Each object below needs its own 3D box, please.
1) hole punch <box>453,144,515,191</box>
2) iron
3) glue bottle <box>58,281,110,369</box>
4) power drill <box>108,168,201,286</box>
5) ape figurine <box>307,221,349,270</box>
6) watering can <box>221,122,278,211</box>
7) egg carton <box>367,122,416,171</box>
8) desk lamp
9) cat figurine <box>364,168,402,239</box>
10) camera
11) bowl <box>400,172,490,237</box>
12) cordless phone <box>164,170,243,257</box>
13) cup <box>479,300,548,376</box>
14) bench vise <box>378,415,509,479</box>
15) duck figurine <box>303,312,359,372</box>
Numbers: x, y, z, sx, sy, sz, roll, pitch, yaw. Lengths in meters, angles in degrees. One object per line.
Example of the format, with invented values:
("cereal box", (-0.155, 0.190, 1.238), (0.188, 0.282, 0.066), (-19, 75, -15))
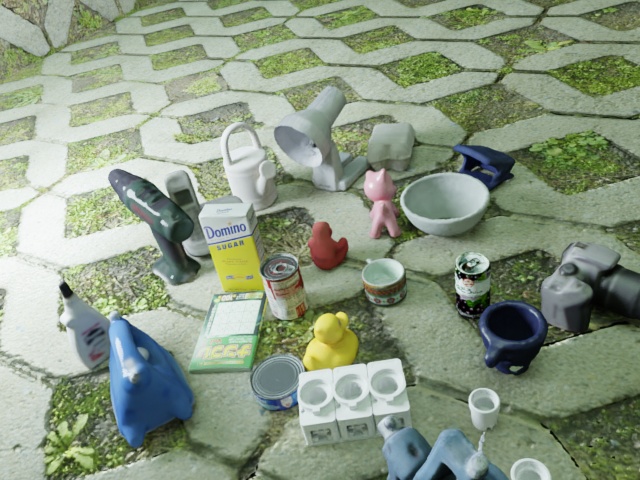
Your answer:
("hole punch", (0.345, -0.168, 1.208), (0.101, 0.091, 0.108), (-30, 41, -22))
("iron", (-0.292, 0.186, 0.893), (0.119, 0.142, 0.257), (-26, 40, -17))
("glue bottle", (-0.397, 0.136, 0.960), (0.037, 0.173, 0.078), (20, 48, 35))
("power drill", (-0.314, -0.022, 1.109), (0.228, 0.209, 0.076), (25, 51, 38))
("ape figurine", (0.010, 0.004, 1.081), (0.077, 0.092, 0.076), (10, 43, 27))
("watering can", (-0.156, -0.167, 1.261), (0.172, 0.194, 0.101), (11, 43, 27))
("egg carton", (0.167, -0.221, 1.343), (0.107, 0.069, 0.150), (0, 39, 16))
("desk lamp", (0.008, -0.214, 1.260), (0.117, 0.214, 0.204), (17, 47, 33))
("cat figurine", (0.122, -0.084, 1.140), (0.067, 0.118, 0.127), (-7, 38, 7))
("camera", (0.429, 0.071, 0.871), (0.136, 0.101, 0.143), (25, 51, 39))
("bowl", (0.243, -0.057, 1.109), (0.167, 0.075, 0.167), (-8, 38, 6))
("cordless phone", (-0.228, -0.067, 1.161), (0.148, 0.185, 0.094), (-22, 39, -12))
("cup", (0.267, 0.156, 0.813), (0.091, 0.095, 0.118), (20, 48, 35))
("bench vise", (0.122, 0.261, 0.617), (0.206, 0.220, 0.122), (22, 49, 36))
("duck figurine", (0.012, 0.157, 0.891), (0.077, 0.086, 0.105), (23, 50, 37))
